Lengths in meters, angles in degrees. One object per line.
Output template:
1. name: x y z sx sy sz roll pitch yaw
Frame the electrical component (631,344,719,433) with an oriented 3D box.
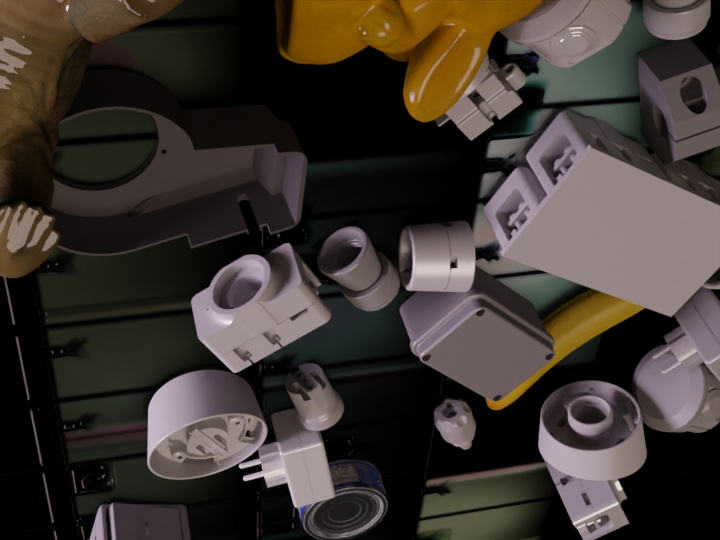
1. electrical component: 0.297 0.111 0.996 0.051 0.080 0.080 14 126 -35

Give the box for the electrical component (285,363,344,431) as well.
1. electrical component: -0.039 0.107 0.908 0.040 0.040 0.046 -22 129 2

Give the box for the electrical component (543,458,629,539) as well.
1. electrical component: 0.224 0.210 1.055 0.056 0.089 0.050 -27 134 7

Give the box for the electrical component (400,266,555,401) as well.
1. electrical component: 0.098 0.052 0.890 0.078 0.057 0.113 -42 130 20

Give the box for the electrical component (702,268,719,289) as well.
1. electrical component: 0.323 0.001 0.926 0.055 0.045 0.045 17 124 -31

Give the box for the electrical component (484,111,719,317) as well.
1. electrical component: 0.201 -0.042 0.835 0.186 0.060 0.105 18 124 -31

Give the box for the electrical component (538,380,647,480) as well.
1. electrical component: 0.214 0.151 0.994 0.099 0.099 0.064 -15 128 -5

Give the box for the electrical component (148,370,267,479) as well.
1. electrical component: -0.127 0.131 0.883 0.099 0.064 0.099 -9 134 -10

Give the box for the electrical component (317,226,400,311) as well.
1. electrical component: 0.000 0.000 0.819 0.045 0.045 0.055 -31 134 11

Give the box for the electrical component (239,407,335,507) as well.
1. electrical component: -0.068 0.169 0.950 0.076 0.047 0.083 -14 134 -5

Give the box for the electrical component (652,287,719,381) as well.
1. electrical component: 0.294 0.064 0.947 0.076 0.083 0.047 -36 132 15

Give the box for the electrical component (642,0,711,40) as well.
1. electrical component: 0.210 -0.188 0.715 0.045 0.045 0.055 -19 135 -1

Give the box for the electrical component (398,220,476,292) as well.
1. electrical component: 0.058 -0.010 0.823 0.047 0.055 0.055 -2 132 -12

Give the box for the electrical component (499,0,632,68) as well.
1. electrical component: 0.127 -0.172 0.679 0.051 0.080 0.080 25 120 -41

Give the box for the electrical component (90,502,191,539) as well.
1. electrical component: -0.191 0.249 0.973 0.096 0.061 0.061 6 129 -23

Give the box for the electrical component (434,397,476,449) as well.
1. electrical component: 0.091 0.145 0.990 0.035 0.035 0.061 -23 137 3

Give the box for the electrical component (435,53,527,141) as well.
1. electrical component: 0.073 -0.126 0.727 0.066 0.048 0.055 -36 140 16

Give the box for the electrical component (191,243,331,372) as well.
1. electrical component: -0.077 0.026 0.813 0.089 0.050 0.055 -30 134 9
